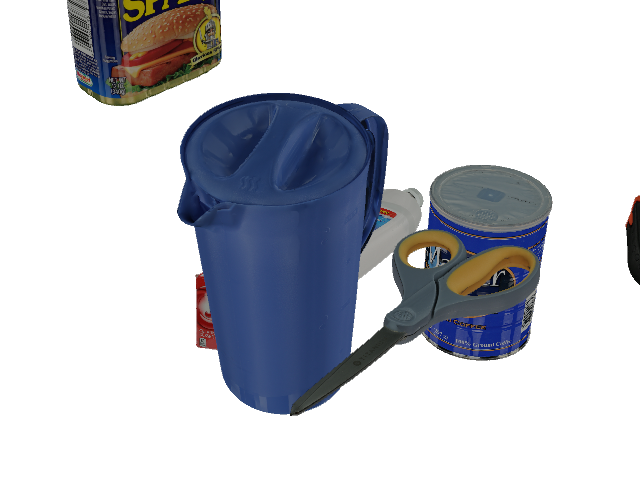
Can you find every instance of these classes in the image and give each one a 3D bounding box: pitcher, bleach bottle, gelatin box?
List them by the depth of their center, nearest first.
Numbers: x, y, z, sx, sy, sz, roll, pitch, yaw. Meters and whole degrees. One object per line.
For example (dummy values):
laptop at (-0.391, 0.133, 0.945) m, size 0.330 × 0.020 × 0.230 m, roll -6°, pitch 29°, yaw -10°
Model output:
pitcher at (-0.022, 0.014, 0.822) m, size 0.149 × 0.243 × 0.145 m, roll 0°, pitch 42°, yaw 1°
gelatin box at (-0.073, 0.069, 1.003) m, size 0.089 × 0.073 × 0.030 m, roll 8°, pitch 18°, yaw 18°
bleach bottle at (0.032, -0.004, 1.256) m, size 0.103 × 0.068 × 0.250 m, roll 23°, pitch 39°, yaw 32°

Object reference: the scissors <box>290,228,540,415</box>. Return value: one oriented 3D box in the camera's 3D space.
scissors at (0.039, 0.037, 0.606) m, size 0.201 × 0.016 × 0.096 m, roll -21°, pitch 35°, yaw -31°

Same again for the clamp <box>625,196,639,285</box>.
clamp at (0.267, 0.033, 0.697) m, size 0.120 × 0.039 × 0.171 m, roll -2°, pitch 45°, yaw -20°

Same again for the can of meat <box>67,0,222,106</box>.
can of meat at (-0.108, -0.141, 0.666) m, size 0.058 × 0.084 × 0.101 m, roll 31°, pitch 46°, yaw 34°

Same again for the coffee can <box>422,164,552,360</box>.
coffee can at (0.142, 0.019, 0.935) m, size 0.103 × 0.140 × 0.103 m, roll 1°, pitch 33°, yaw -1°
